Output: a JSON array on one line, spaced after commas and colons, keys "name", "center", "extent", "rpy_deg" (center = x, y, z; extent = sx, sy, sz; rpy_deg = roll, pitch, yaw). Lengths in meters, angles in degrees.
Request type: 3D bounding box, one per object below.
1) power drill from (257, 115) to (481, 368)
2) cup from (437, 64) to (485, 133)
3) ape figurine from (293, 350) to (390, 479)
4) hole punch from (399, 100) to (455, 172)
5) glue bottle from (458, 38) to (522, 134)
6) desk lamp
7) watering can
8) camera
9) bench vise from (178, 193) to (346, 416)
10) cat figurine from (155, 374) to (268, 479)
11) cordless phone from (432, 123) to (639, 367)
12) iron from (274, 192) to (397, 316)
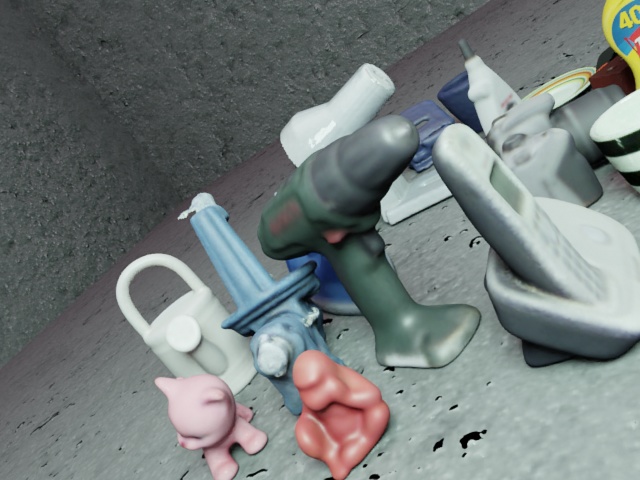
[{"name": "power drill", "center": [0.045, 0.011, 0.496], "extent": [0.229, 0.209, 0.076], "rpy_deg": [-14, 27, 53]}, {"name": "cup", "center": [0.262, -0.236, 0.959], "extent": [0.091, 0.095, 0.118], "rpy_deg": [-17, 25, 49]}, {"name": "ape figurine", "center": [0.010, 0.127, 0.452], "extent": [0.077, 0.092, 0.076], "rpy_deg": [-28, 18, 27]}, {"name": "hole punch", "center": [0.180, -0.184, 0.991], "extent": [0.108, 0.091, 0.101], "rpy_deg": [-35, 16, 4]}, {"name": "glue bottle", "center": [0.225, -0.185, 0.747], "extent": [0.037, 0.173, 0.078], "rpy_deg": [-16, 26, 50]}, {"name": "desk lamp", "center": [0.075, -0.133, 0.838], "extent": [0.202, 0.214, 0.118], "rpy_deg": [-27, 18, 29]}, {"name": "watering can", "center": [-0.160, 0.101, 0.693], "extent": [0.101, 0.194, 0.172], "rpy_deg": [-46, 19, -31]}, {"name": "camera", "center": [0.252, -0.104, 0.591], "extent": [0.136, 0.101, 0.143], "rpy_deg": [-30, 17, 22]}, {"name": "bench vise", "center": [-0.052, 0.048, 0.571], "extent": [0.121, 0.220, 0.207], "rpy_deg": [-40, 16, -12]}, {"name": "cat figurine", "center": [-0.111, 0.164, 0.550], "extent": [0.067, 0.118, 0.127], "rpy_deg": [-41, 17, -16]}, {"name": "cordless phone", "center": [0.149, -0.018, 0.404], "extent": [0.094, 0.185, 0.148], "rpy_deg": [-26, 19, 31]}, {"name": "iron", "center": [0.007, 0.003, 0.724], "extent": [0.119, 0.141, 0.257], "rpy_deg": [-39, 16, -8]}]
